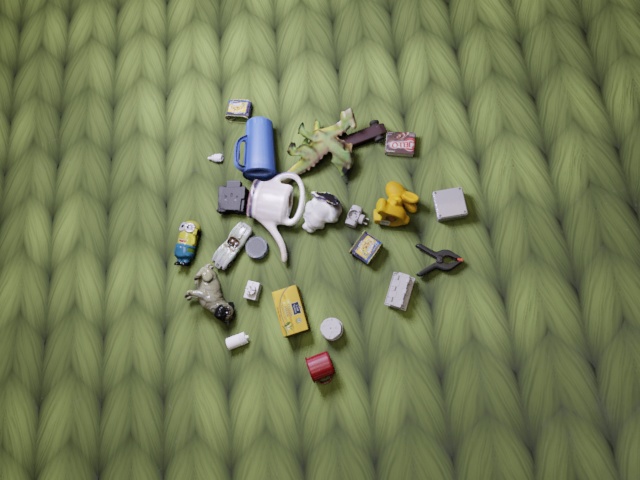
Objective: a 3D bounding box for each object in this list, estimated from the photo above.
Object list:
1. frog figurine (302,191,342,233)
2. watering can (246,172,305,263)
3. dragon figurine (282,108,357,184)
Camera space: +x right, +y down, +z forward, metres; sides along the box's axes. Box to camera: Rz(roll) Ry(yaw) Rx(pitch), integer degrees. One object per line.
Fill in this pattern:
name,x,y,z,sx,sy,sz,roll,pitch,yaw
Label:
frog figurine,0.006,-0.098,1.956,0.137,0.125,0.156,22,115,6
watering can,-0.180,-0.100,1.970,0.225,0.103,0.350,11,81,13
dragon figurine,0.012,-0.330,1.997,0.244,0.122,0.408,28,97,18
